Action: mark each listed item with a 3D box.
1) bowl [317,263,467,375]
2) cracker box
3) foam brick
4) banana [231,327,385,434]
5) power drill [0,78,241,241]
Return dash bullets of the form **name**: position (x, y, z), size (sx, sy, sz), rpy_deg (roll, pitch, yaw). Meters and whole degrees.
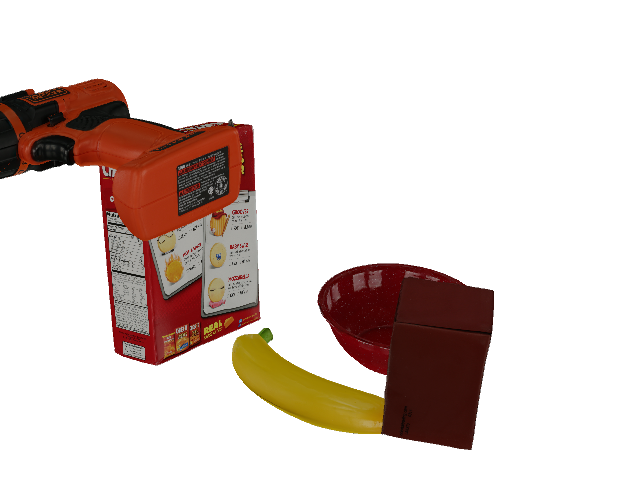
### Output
- **bowl**: position (0.076, 0.083, 1.026), size (0.162, 0.055, 0.162), rpy_deg (3, 28, -2)
- **cracker box**: position (-0.139, -0.002, 1.077), size (0.072, 0.214, 0.163), rpy_deg (8, 18, 35)
- **foam brick**: position (0.065, 0.067, 0.591), size (0.053, 0.078, 0.051), rpy_deg (9, 29, 7)
- **banana**: position (-0.016, 0.111, 0.854), size (0.069, 0.037, 0.198), rpy_deg (-23, 31, -30)
- **power drill**: position (-0.162, -0.057, 0.722), size (0.188, 0.057, 0.184), rpy_deg (21, 34, 33)
